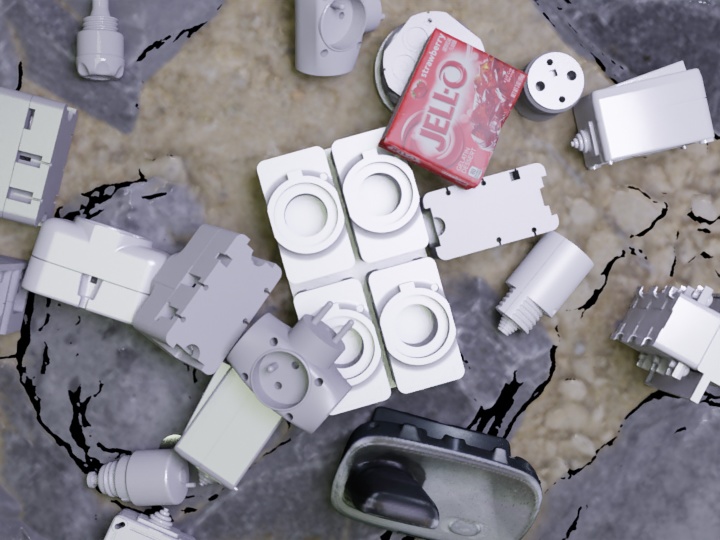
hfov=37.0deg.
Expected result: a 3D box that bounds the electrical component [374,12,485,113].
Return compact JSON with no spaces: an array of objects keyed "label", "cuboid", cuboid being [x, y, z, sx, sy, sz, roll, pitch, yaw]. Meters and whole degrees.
[{"label":"electrical component","cuboid":[0.052,-0.147,0.786,0.080,0.051,0.080,0,91,-3]}]

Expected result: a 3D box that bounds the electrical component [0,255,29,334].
[{"label":"electrical component","cuboid":[-0.335,0.005,0.742,0.186,0.105,0.060,12,91,-3]}]

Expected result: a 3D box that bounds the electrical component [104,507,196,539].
[{"label":"electrical component","cuboid":[-0.161,0.217,0.781,0.062,0.061,0.096,25,82,-3]}]

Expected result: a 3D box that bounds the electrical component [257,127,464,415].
[{"label":"electrical component","cuboid":[0.000,0.000,0.782,0.105,0.060,0.186,-16,92,-2]}]

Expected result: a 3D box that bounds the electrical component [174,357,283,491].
[{"label":"electrical component","cuboid":[-0.095,0.110,0.778,0.061,0.062,0.096,35,88,-4]}]

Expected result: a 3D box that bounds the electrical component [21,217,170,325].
[{"label":"electrical component","cuboid":[-0.186,-0.002,0.776,0.095,0.054,0.059,19,90,-3]}]

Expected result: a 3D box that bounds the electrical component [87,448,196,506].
[{"label":"electrical component","cuboid":[-0.162,0.152,0.787,0.078,0.040,0.040,-5,92,14]}]

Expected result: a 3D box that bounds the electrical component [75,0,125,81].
[{"label":"electrical component","cuboid":[-0.189,-0.170,0.782,0.035,0.035,0.061,0,89,-3]}]

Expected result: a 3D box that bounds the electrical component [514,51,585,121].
[{"label":"electrical component","cuboid":[0.137,-0.134,0.788,0.045,0.055,0.045,0,91,-3]}]

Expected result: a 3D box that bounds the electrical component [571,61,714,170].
[{"label":"electrical component","cuboid":[0.199,-0.112,0.789,0.096,0.062,0.061,-13,92,-3]}]

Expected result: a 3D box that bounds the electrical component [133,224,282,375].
[{"label":"electrical component","cuboid":[-0.108,0.018,0.747,0.050,0.056,0.089,45,71,-37]}]

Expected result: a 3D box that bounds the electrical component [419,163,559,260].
[{"label":"electrical component","cuboid":[0.091,-0.042,0.788,0.089,0.056,0.050,-16,92,-2]}]

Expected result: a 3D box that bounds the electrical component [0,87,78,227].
[{"label":"electrical component","cuboid":[-0.245,-0.081,0.773,0.056,0.050,0.089,14,90,-4]}]

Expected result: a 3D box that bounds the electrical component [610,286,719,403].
[{"label":"electrical component","cuboid":[0.226,0.046,0.764,0.063,0.121,0.078,28,89,1]}]

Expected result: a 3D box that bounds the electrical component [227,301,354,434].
[{"label":"electrical component","cuboid":[-0.037,0.057,0.726,0.077,0.044,0.079,41,103,5]}]

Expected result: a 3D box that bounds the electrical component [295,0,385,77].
[{"label":"electrical component","cuboid":[-0.011,-0.187,0.780,0.079,0.044,0.077,-21,125,-35]}]

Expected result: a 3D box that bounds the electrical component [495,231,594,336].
[{"label":"electrical component","cuboid":[0.131,0.015,0.797,0.043,0.043,0.081,39,89,-3]}]
